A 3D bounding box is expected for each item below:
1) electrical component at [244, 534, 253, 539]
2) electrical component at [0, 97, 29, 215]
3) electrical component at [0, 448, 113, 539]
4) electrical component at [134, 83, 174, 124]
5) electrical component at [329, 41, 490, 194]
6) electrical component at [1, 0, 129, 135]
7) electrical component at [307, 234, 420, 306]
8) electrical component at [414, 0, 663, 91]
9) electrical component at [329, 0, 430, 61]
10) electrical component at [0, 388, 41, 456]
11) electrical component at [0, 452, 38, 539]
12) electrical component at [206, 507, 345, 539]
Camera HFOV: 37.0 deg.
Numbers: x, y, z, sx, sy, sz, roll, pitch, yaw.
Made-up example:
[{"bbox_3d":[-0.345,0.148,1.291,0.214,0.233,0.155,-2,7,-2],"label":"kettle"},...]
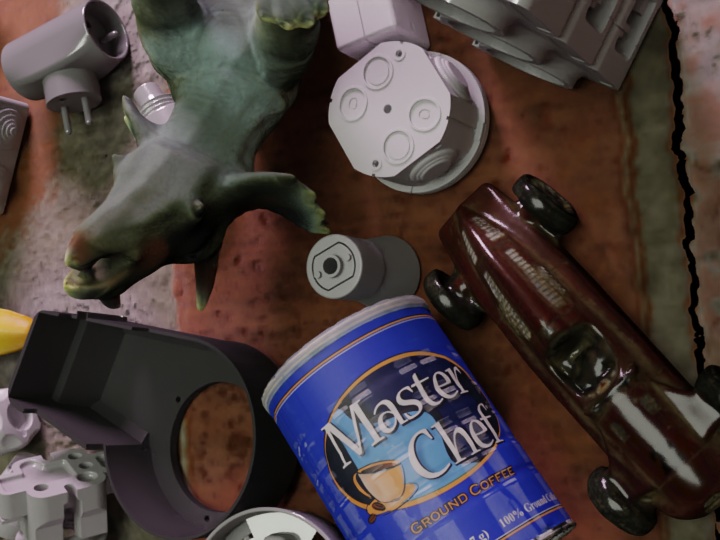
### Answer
[{"bbox_3d":[-0.038,0.196,0.613,0.079,0.044,0.077,14,93,29],"label":"electrical component"},{"bbox_3d":[-0.291,-0.091,0.771,0.100,0.048,0.099,18,95,29],"label":"electrical component"},{"bbox_3d":[-0.192,0.154,0.688,0.058,0.078,0.057,28,121,52],"label":"electrical component"},{"bbox_3d":[-0.122,-0.091,0.682,0.043,0.043,0.062,-41,67,20],"label":"electrical component"},{"bbox_3d":[0.027,-0.084,0.595,0.080,0.051,0.080,-2,85,29],"label":"electrical component"},{"bbox_3d":[-0.196,-0.131,0.725,0.077,0.043,0.079,-19,78,26],"label":"electrical component"},{"bbox_3d":[0.000,0.000,0.595,0.044,0.065,0.044,-2,85,29],"label":"electrical component"},{"bbox_3d":[0.076,-0.138,0.515,0.089,0.150,0.061,29,99,27],"label":"electrical component"},{"bbox_3d":[0.022,-0.168,0.606,0.076,0.047,0.083,-17,78,26],"label":"electrical component"},{"bbox_3d":[-0.255,0.108,0.740,0.062,0.043,0.043,-22,76,28],"label":"electrical component"},{"bbox_3d":[-0.230,0.152,0.726,0.040,0.040,0.046,39,98,25],"label":"electrical component"},{"bbox_3d":[-0.042,0.172,0.558,0.099,0.064,0.099,-2,81,14],"label":"electrical component"}]
